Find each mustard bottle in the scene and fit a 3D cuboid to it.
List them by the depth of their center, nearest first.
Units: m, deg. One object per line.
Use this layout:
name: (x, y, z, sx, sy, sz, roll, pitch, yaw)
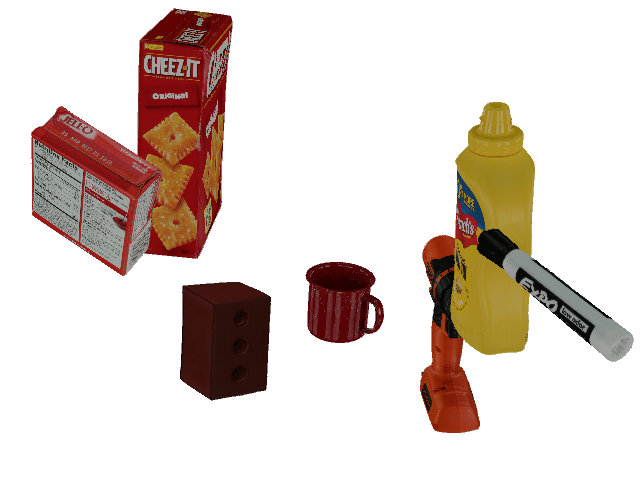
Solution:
mustard bottle: (0.134, -0.014, 0.828, 0.058, 0.192, 0.096, -4, 27, -5)

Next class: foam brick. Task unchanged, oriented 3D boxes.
foam brick: (-0.074, 0.076, 0.826, 0.052, 0.078, 0.051, -6, 14, -34)

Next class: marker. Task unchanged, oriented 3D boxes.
marker: (0.131, 0.028, 0.617, 0.020, 0.020, 0.121, 0, 30, -36)

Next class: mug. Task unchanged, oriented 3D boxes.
mug: (0.034, 0.088, 1.426, 0.117, 0.081, 0.093, 18, 27, 30)

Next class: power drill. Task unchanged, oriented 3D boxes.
power drill: (0.144, 0.108, 1.138, 0.057, 0.188, 0.184, -1, 24, -2)

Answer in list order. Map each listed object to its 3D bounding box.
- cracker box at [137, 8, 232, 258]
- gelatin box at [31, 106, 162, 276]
cracker box: (-0.136, -0.111, 1.079, 0.072, 0.214, 0.164, 6, 23, 1)
gelatin box: (-0.136, -0.029, 0.641, 0.073, 0.030, 0.089, 32, -35, 7)
